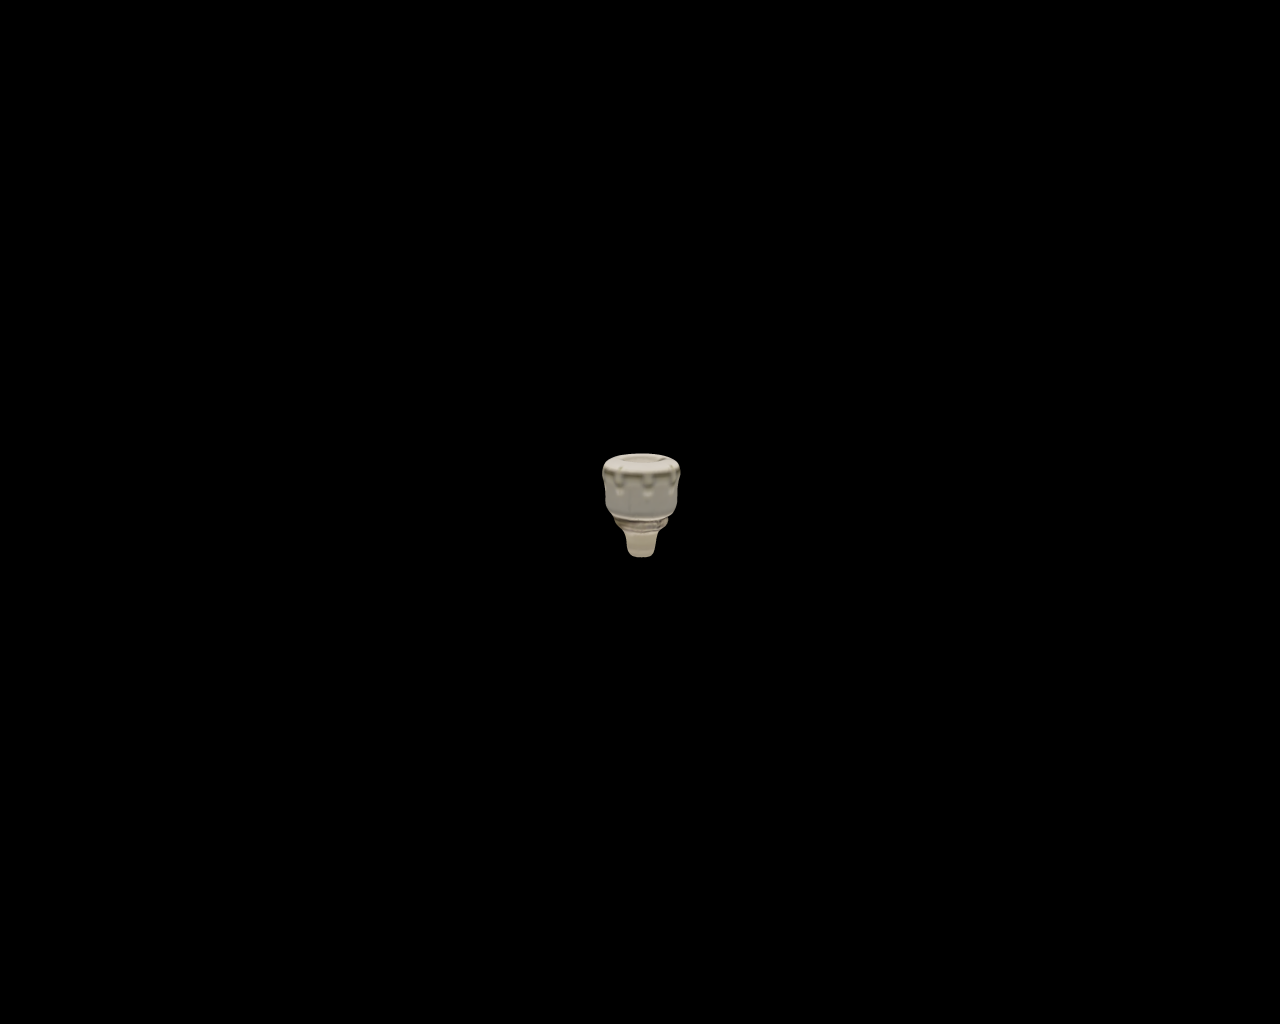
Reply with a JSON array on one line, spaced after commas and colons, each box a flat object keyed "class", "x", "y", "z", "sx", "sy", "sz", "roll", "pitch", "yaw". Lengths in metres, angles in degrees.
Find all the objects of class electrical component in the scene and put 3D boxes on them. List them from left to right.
[{"class": "electrical component", "x": 0.001, "y": -0.003, "z": 0.650, "sx": 0.048, "sy": 0.062, "sz": 0.048, "roll": 0, "pitch": 12, "yaw": 0}]
